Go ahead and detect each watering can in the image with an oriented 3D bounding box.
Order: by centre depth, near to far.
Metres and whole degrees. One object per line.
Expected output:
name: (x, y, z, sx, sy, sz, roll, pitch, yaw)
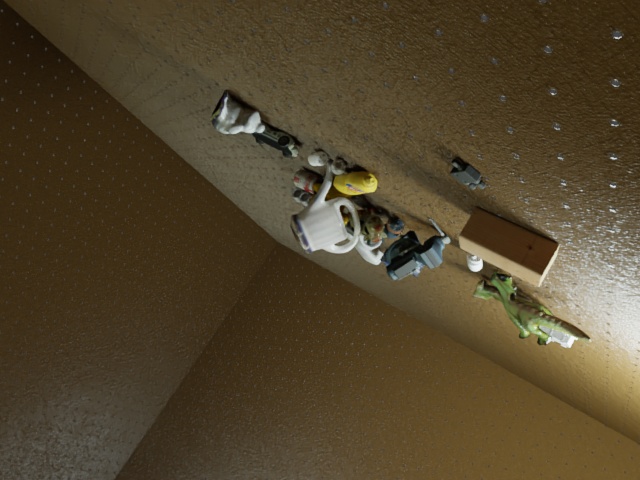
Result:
watering can: (0.005, -0.085, 1.697, 0.106, 0.224, 0.341, -111, -1, -59)

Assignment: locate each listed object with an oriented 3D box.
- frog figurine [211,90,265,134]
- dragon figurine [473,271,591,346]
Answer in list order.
frog figurine: (-0.257, -0.378, 1.628, 0.158, 0.121, 0.140, 29, -154, -23)
dragon figurine: (0.616, 0.193, 1.584, 0.241, 0.123, 0.409, 44, 168, -11)
